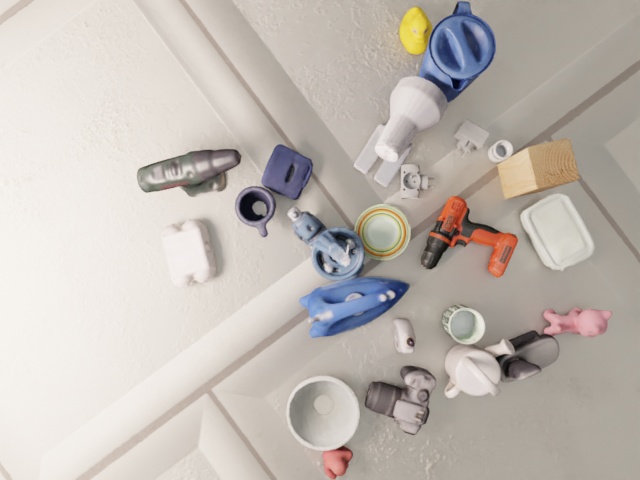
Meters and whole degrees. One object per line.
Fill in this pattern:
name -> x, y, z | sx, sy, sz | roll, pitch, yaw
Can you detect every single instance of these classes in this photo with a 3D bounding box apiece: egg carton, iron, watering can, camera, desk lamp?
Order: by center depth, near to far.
watering can -> 0.344, 0.282, 1.248 | 0.101, 0.194, 0.173 | 26, 89, 1
desk lamp -> 0.174, -0.233, 1.252 | 0.118, 0.213, 0.203 | 32, 89, 1
iron -> 0.086, 0.141, 1.280 | 0.258, 0.141, 0.119 | -18, 88, 0
camera -> 0.179, 0.355, 1.294 | 0.137, 0.101, 0.143 | 17, 89, 1
egg carton -> -0.301, 0.030, 1.321 | 0.107, 0.069, 0.150 | -15, 88, 0

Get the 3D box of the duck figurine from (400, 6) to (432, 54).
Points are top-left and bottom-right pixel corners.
duck figurine -> 0.226, -0.493, 1.322 | 0.077, 0.086, 0.105 | -3, 88, 1

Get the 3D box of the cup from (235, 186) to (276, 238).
cup -> -0.138, -0.061, 1.309 | 0.091, 0.095, 0.118 | -19, 88, 0

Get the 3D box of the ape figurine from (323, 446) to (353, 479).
ape figurine -> 0.040, 0.506, 1.296 | 0.078, 0.092, 0.076 | -30, 88, 0

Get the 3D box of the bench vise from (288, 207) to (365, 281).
bench vise -> 0.006, 0.015, 1.244 | 0.207, 0.219, 0.121 | 25, 89, 1

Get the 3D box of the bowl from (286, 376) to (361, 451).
bowl -> 0.008, 0.388, 1.307 | 0.167, 0.074, 0.167 | 0, 89, 0

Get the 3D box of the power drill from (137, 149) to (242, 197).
power drill -> -0.271, -0.148, 1.256 | 0.229, 0.208, 0.076 | -13, 88, 0

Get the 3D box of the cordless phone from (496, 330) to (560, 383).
cordless phone -> 0.468, 0.267, 1.252 | 0.147, 0.185, 0.094 | -26, 88, 0

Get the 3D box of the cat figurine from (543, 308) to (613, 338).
cat figurine -> 0.583, 0.189, 1.287 | 0.128, 0.117, 0.067 | -7, 88, 0

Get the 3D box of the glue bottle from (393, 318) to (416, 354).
glue bottle -> 0.190, 0.218, 1.261 | 0.037, 0.173, 0.078 | -4, 88, 1

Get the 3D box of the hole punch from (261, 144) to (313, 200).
hole punch -> -0.073, -0.156, 1.313 | 0.101, 0.091, 0.109 | 23, 89, 1
